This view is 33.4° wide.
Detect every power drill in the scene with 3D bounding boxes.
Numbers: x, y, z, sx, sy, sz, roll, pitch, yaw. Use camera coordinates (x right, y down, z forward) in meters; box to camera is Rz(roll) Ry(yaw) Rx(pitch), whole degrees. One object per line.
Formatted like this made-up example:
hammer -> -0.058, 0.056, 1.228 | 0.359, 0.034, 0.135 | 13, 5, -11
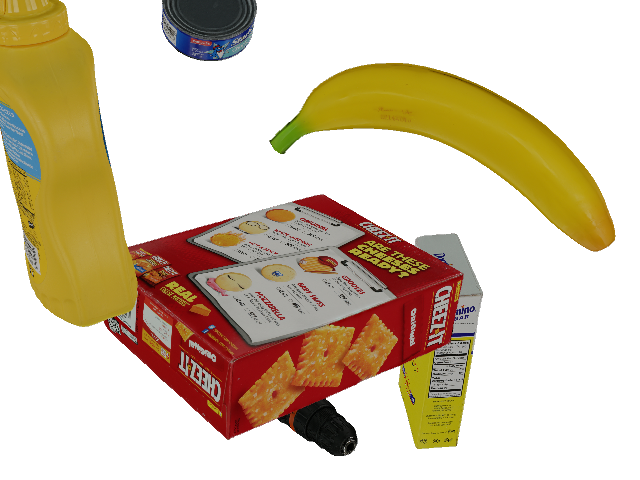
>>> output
power drill -> 0.002, 0.135, 1.237 | 0.057, 0.188, 0.185 | 15, 11, -45

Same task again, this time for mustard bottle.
mustard bottle -> -0.146, -0.054, 0.585 | 0.058, 0.192, 0.096 | -18, 33, -21

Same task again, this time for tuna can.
tuna can -> -0.103, -0.206, 0.977 | 0.086, 0.086, 0.034 | 0, -32, -11

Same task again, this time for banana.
banana -> 0.074, -0.055, 0.592 | 0.198, 0.070, 0.037 | 18, 16, 9

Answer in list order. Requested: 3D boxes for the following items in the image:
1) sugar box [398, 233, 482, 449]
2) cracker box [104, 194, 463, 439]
sugar box -> 0.103, 0.091, 0.953 | 0.048, 0.176, 0.093 | -4, 34, -7
cracker box -> -0.029, 0.046, 0.785 | 0.213, 0.072, 0.164 | -17, 35, -38
